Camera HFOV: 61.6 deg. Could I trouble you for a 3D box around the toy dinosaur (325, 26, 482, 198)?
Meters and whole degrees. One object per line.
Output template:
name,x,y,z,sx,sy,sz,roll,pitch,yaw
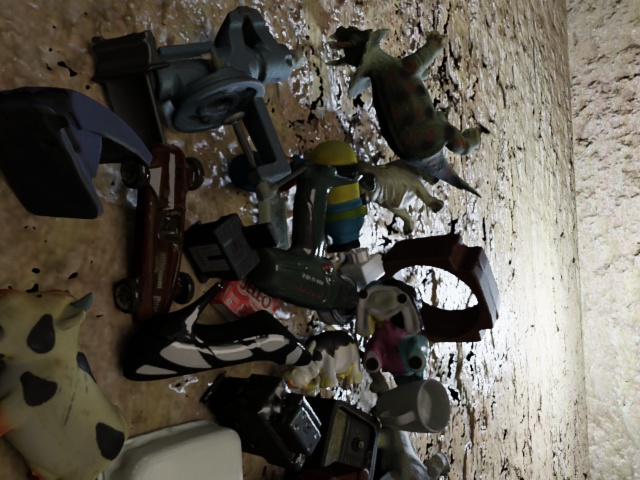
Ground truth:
toy dinosaur,0.157,-0.220,0.950,0.192,0.131,0.404,-30,97,-19

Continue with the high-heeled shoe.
high-heeled shoe,-0.111,0.146,0.653,0.145,0.086,0.248,-49,132,-4

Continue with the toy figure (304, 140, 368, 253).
toy figure,0.030,-0.070,0.867,0.082,0.089,0.180,-25,103,-64

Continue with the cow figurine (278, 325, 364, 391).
cow figurine,-0.001,0.177,0.811,0.167,0.068,0.098,14,68,-55

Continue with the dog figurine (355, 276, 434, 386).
dog figurine,0.139,0.165,0.935,0.219,0.109,0.191,28,53,-70

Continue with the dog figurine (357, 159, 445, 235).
dog figurine,0.121,-0.120,1.000,0.190,0.121,0.172,28,29,-29

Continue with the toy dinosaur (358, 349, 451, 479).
toy dinosaur,0.135,0.416,0.929,0.198,0.105,0.471,3,72,-48

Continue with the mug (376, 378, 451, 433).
mug,0.137,0.273,0.860,0.109,0.107,0.080,-19,86,-42

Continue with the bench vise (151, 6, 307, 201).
bench vise,-0.093,-0.166,0.679,0.223,0.129,0.240,-19,83,-44

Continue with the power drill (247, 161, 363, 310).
power drill,-0.002,-0.002,0.771,0.232,0.086,0.207,10,96,-50

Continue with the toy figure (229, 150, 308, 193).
toy figure,-0.066,-0.100,0.774,0.154,0.058,0.064,-11,100,-58

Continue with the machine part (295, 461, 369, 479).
machine part,0.019,0.383,0.701,0.179,0.056,0.179,9,78,-46

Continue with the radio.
radio,0.013,0.360,0.793,0.131,0.073,0.229,36,60,-39

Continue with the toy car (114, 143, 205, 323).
toy car,-0.176,-0.006,0.599,0.089,0.053,0.202,-2,99,-56

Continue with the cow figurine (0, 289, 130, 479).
cow figurine,-0.243,0.129,0.490,0.127,0.086,0.194,-41,115,-40

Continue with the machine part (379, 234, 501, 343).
machine part,0.219,0.092,0.999,0.087,0.201,0.201,-54,126,-44

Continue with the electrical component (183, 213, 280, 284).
electrical component,-0.108,0.010,0.653,0.048,0.119,0.074,-47,124,-45

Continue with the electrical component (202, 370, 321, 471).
electrical component,-0.065,0.223,0.667,0.058,0.134,0.114,-53,125,-39

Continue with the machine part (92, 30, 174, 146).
machine part,-0.203,-0.156,0.598,0.039,0.084,0.138,-76,160,-68

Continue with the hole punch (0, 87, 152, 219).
hole punch,-0.235,-0.091,0.497,0.092,0.142,0.115,-54,140,-39
